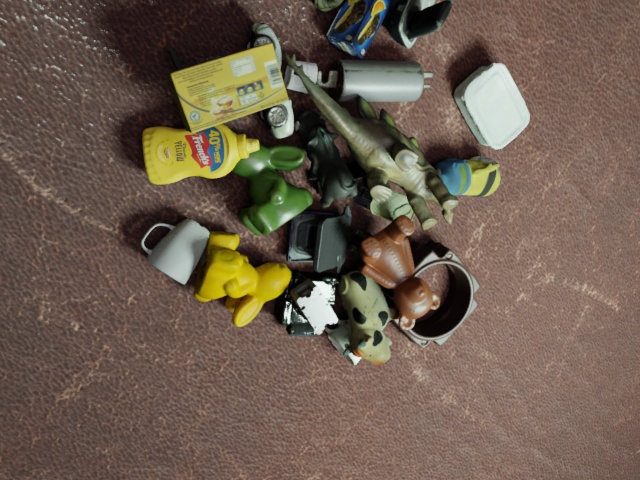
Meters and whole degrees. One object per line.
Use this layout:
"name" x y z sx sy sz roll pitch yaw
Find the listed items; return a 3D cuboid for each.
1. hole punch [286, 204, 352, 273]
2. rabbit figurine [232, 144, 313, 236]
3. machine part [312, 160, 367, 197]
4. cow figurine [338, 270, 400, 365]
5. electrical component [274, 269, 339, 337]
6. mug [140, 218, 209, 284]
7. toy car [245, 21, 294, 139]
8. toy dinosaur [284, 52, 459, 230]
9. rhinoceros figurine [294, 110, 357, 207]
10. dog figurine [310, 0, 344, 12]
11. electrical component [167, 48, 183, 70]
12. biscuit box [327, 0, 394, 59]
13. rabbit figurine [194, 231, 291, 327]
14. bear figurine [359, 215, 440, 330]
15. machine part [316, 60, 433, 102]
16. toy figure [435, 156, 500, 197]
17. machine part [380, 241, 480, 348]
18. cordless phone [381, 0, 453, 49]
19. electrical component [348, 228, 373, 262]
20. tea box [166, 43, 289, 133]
"hole punch" -0.002 -0.003 1.066 0.116 0.092 0.142 -10 108 -53
"rabbit figurine" -0.097 -0.112 0.975 0.159 0.121 0.170 -33 99 -8
"machine part" 0.054 -0.123 1.057 0.139 0.084 0.039 -14 138 -5
"cow figurine" 0.092 0.155 1.080 0.127 0.085 0.195 -9 72 -35
"electrical component" -0.030 0.129 1.098 0.115 0.058 0.134 4 102 -20
"mug" -0.259 0.008 0.968 0.109 0.081 0.107 38 79 -16
"toy car" -0.088 -0.281 0.951 0.056 0.074 0.201 -15 109 -14
"toy dinosaur" 0.112 -0.159 0.966 0.105 0.199 0.470 -39 131 19
"rhinoceros figurine" 0.006 -0.152 0.988 0.073 0.112 0.190 -21 66 -4
"dog figurine" 0.022 -0.493 0.888 0.121 0.172 0.190 -13 102 -6
"electrical component" -0.210 -0.270 0.908 0.048 0.075 0.119 -28 109 -13
"biscuit box" 0.092 -0.437 0.973 0.202 0.059 0.062 -62 154 4
"rabbit figurine" -0.140 0.079 1.006 0.173 0.122 0.162 8 106 -24
"bear figurine" 0.160 0.069 1.048 0.120 0.132 0.196 -30 81 -15
"machine part" 0.107 -0.300 1.021 0.243 0.079 0.079 -7 107 -20
"toy figure" 0.302 -0.131 1.144 0.180 0.082 0.089 -11 128 -26
"machine part" 0.238 0.120 1.185 0.201 0.087 0.201 -46 117 -5
"cordless phone" 0.194 -0.429 0.961 0.088 0.184 0.146 25 95 -21
"electrical component" 0.090 0.011 1.118 0.094 0.021 0.063 27 77 -52
"tea box" -0.147 -0.243 0.861 0.170 0.068 0.098 -20 111 -14
